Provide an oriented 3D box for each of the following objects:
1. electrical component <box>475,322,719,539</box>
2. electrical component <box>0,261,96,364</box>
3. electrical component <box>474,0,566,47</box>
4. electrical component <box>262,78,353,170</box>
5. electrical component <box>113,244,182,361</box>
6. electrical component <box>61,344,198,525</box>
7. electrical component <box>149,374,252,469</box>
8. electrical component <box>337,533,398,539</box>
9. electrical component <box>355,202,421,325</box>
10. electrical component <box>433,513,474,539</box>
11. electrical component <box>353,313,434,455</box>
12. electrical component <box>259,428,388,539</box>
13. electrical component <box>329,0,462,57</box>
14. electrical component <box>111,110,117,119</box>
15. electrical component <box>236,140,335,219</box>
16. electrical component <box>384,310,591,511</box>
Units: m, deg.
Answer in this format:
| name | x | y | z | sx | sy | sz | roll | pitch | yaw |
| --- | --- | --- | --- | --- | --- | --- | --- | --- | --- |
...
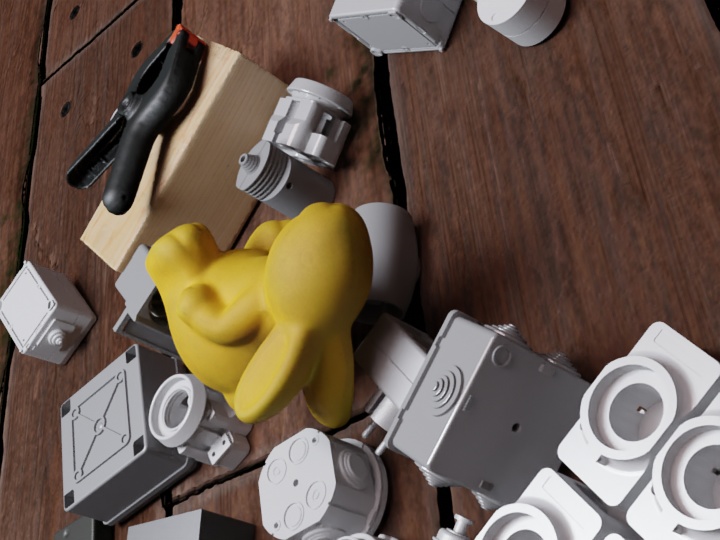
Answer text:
| name | x | y | z | sx | sy | sz | roll | pitch | yaw |
| --- | --- | --- | --- | --- | --- | --- | --- | --- | --- |
| electrical component | 0.140 | 0.131 | 0.546 | 0.186 | 0.060 | 0.105 | -55 | 41 | 7 |
| electrical component | -0.303 | 0.047 | 1.054 | 0.061 | 0.061 | 0.096 | -53 | 49 | 9 |
| electrical component | 0.090 | -0.224 | 0.786 | 0.052 | 0.074 | 0.138 | -49 | 42 | 23 |
| electrical component | -0.040 | -0.120 | 0.878 | 0.078 | 0.058 | 0.057 | 19 | 85 | 49 |
| electrical component | -0.122 | 0.030 | 0.826 | 0.078 | 0.121 | 0.063 | -56 | 38 | 5 |
| electrical component | -0.193 | 0.136 | 0.888 | 0.109 | 0.056 | 0.108 | -38 | 45 | 25 |
| electrical component | -0.125 | 0.113 | 0.830 | 0.058 | 0.057 | 0.078 | -49 | 42 | 14 |
| electrical component | -0.002 | 0.183 | 0.661 | 0.048 | 0.062 | 0.048 | -24 | 53 | 35 |
| electrical component | 0.000 | 0.000 | 0.777 | 0.079 | 0.044 | 0.077 | -18 | 56 | 39 |
| electrical component | 0.046 | 0.181 | 0.629 | 0.040 | 0.040 | 0.078 | 16 | 80 | 49 |
| electrical component | 0.029 | 0.085 | 0.697 | 0.075 | 0.047 | 0.083 | -54 | 41 | 8 |
| electrical component | -0.025 | 0.147 | 0.714 | 0.080 | 0.051 | 0.080 | -24 | 52 | 35 |
| electrical component | 0.026 | -0.213 | 0.859 | 0.096 | 0.062 | 0.061 | 9 | 75 | 48 |
| electrical component | -0.206 | -0.131 | 1.047 | 0.044 | 0.065 | 0.044 | -24 | 52 | 36 |
| electrical component | -0.063 | -0.071 | 0.854 | 0.043 | 0.081 | 0.043 | -24 | 53 | 35 |
| electrical component | 0.076 | 0.083 | 0.612 | 0.099 | 0.100 | 0.048 | -63 | 28 | -2 |
